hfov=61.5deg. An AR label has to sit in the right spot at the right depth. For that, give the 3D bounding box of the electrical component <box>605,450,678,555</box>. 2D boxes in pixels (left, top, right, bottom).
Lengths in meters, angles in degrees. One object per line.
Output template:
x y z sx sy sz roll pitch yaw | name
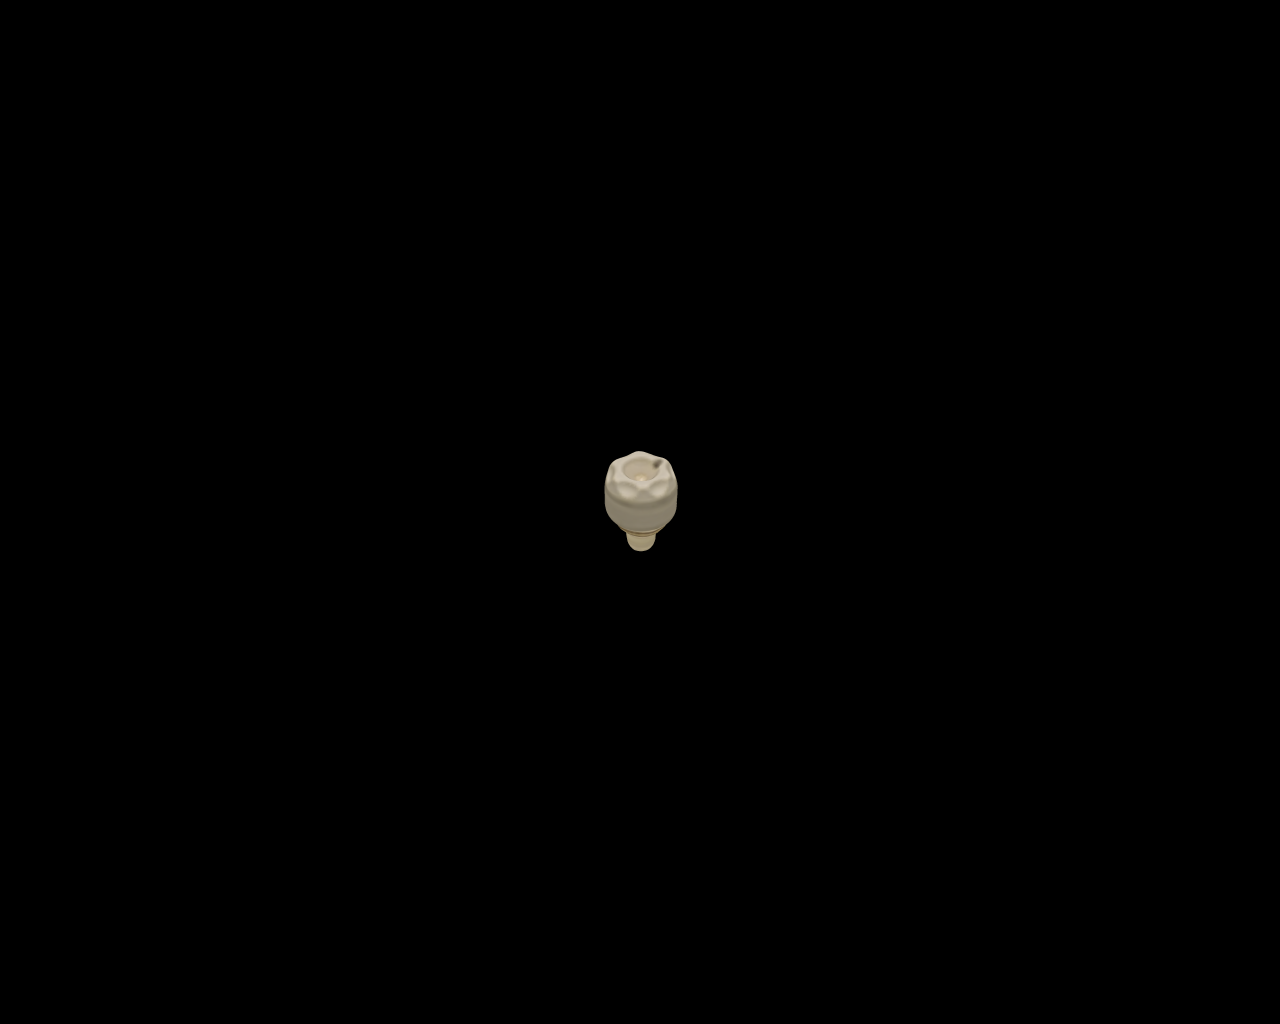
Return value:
0.001 -0.003 0.650 0.043 0.062 0.043 0 39 0 | electrical component
